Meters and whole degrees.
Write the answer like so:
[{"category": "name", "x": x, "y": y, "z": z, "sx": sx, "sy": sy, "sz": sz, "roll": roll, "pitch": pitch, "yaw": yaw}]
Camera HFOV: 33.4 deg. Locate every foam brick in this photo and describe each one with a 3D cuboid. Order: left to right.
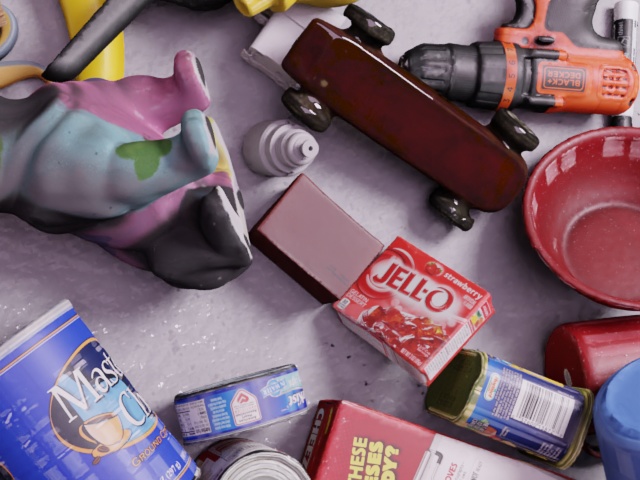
[{"category": "foam brick", "x": -0.005, "y": 0.001, "z": 0.745, "sx": 0.078, "sy": 0.051, "sz": 0.053, "roll": 42, "pitch": 77, "yaw": -6}]

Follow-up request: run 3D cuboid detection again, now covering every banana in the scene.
[{"category": "banana", "x": -0.179, "y": -0.175, "z": 0.730, "sx": 0.069, "sy": 0.037, "sz": 0.198, "roll": -33, "pitch": 92, "yaw": -2}]

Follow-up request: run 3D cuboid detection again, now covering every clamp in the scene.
[{"category": "clamp", "x": -0.119, "y": -0.207, "z": 0.720, "sx": 0.209, "sy": 0.036, "sz": 0.164, "roll": -23, "pitch": 93, "yaw": -32}]

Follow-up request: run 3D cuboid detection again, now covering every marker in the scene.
[{"category": "marker", "x": 0.238, "y": -0.128, "z": 0.838, "sx": 0.020, "sy": 0.020, "sz": 0.121, "roll": 6, "pitch": 83, "yaw": -14}]

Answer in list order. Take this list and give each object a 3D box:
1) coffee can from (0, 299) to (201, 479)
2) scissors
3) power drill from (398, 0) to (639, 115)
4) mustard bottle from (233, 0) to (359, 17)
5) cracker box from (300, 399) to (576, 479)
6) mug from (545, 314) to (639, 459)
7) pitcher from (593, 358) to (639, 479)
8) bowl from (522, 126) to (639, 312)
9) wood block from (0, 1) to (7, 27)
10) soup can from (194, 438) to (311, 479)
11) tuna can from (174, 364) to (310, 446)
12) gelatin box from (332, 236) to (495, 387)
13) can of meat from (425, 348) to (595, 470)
[{"category": "coffee can", "x": -0.157, "y": 0.123, "z": 0.666, "sx": 0.102, "sy": 0.103, "sz": 0.140, "roll": -38, "pitch": 94, "yaw": -15}, {"category": "scissors", "x": -0.278, "y": -0.106, "z": 0.705, "sx": 0.201, "sy": 0.016, "sz": 0.096, "roll": -9, "pitch": 85, "yaw": -16}, {"category": "power drill", "x": 0.152, "y": -0.188, "z": 0.791, "sx": 0.184, "sy": 0.057, "sz": 0.188, "roll": 3, "pitch": 97, "yaw": -12}, {"category": "mustard bottle", "x": 0.015, "y": -0.216, "z": 0.726, "sx": 0.191, "sy": 0.058, "sz": 0.096, "roll": -43, "pitch": 102, "yaw": -16}, {"category": "cracker box", "x": 0.080, "y": 0.218, "z": 0.733, "sx": 0.213, "sy": 0.072, "sz": 0.164, "roll": 20, "pitch": 79, "yaw": -10}, {"category": "mug", "x": 0.215, "y": 0.108, "z": 0.777, "sx": 0.081, "sy": 0.093, "sz": 0.117, "roll": -5, "pitch": 115, "yaw": -10}, {"category": "pitcher", "x": 0.271, "y": 0.192, "z": 0.708, "sx": 0.149, "sy": 0.145, "sz": 0.243, "roll": -40, "pitch": 120, "yaw": -36}, {"category": "bowl", "x": 0.227, "y": -0.005, "z": 0.783, "sx": 0.162, "sy": 0.055, "sz": 0.162, "roll": -2, "pitch": 56, "yaw": 3}, {"category": "wood block", "x": -0.311, "y": -0.143, "z": 0.653, "sx": 0.206, "sy": 0.091, "sz": 0.090, "roll": -29, "pitch": 80, "yaw": -14}, {"category": "soup can", "x": -0.046, "y": 0.165, "z": 0.690, "sx": 0.068, "sy": 0.102, "sz": 0.068, "roll": 2, "pitch": 83, "yaw": -15}, {"category": "tuna can", "x": -0.052, "y": 0.108, "z": 0.704, "sx": 0.086, "sy": 0.086, "sz": 0.034, "roll": -13, "pitch": 85, "yaw": -15}, {"category": "gelatin box", "x": 0.064, "y": 0.047, "z": 0.744, "sx": 0.073, "sy": 0.030, "sz": 0.089, "roll": -45, "pitch": 54, "yaw": -13}, {"category": "can of meat", "x": 0.128, "y": 0.113, "z": 0.741, "sx": 0.084, "sy": 0.102, "sz": 0.057, "roll": 23, "pitch": 83, "yaw": -9}]
